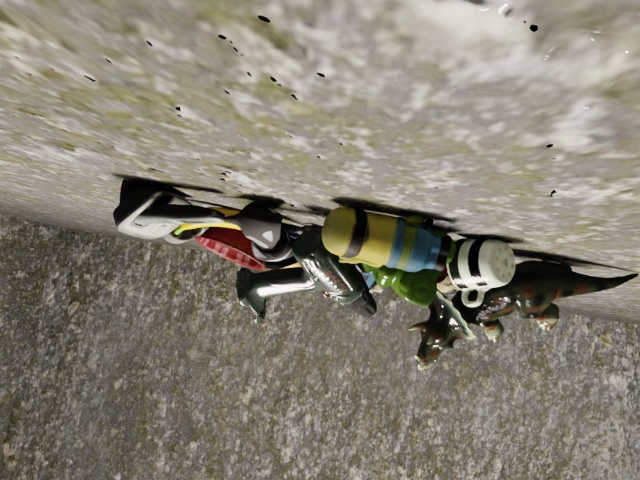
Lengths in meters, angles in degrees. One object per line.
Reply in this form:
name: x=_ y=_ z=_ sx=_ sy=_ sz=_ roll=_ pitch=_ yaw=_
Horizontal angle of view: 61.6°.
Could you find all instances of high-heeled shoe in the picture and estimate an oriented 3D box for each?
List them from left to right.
high-heeled shoe: x=-0.068 y=-0.010 z=0.939 sx=0.145 sy=0.086 sz=0.248 roll=4 pitch=169 yaw=32

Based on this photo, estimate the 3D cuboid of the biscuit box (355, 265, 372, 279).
biscuit box: x=0.078 y=0.027 z=1.047 sx=0.063 sy=0.059 sz=0.202 roll=55 pitch=-172 yaw=16

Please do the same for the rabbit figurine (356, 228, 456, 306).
rabbit figurine: x=0.106 y=0.011 z=0.860 sx=0.170 sy=0.121 sz=0.159 roll=29 pitch=178 yaw=-10

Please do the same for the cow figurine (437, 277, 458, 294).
cow figurine: x=0.270 y=0.093 z=1.370 sx=0.195 sy=0.085 sz=0.127 roll=9 pitch=-179 yaw=38

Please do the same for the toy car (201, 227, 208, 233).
toy car: x=-0.179 y=-0.011 z=1.259 sx=0.202 sy=0.056 sz=0.073 roll=8 pitch=168 yaw=2

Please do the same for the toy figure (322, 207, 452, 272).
toy figure: x=0.093 y=-0.002 z=0.752 sx=0.180 sy=0.082 sz=0.089 roll=14 pitch=163 yaw=5

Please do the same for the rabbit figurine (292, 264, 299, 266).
rabbit figurine: x=-0.013 y=0.061 z=1.342 sx=0.173 sy=0.122 sz=0.162 roll=36 pitch=139 yaw=-13

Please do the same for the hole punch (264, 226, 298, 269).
hole punch: x=-0.065 y=0.005 z=1.163 sx=0.116 sy=0.092 sz=0.142 roll=-16 pitch=-178 yaw=-23

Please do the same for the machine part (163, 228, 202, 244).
machine part: x=-0.298 y=-0.032 z=1.145 sx=0.079 sy=0.079 sz=0.243 roll=12 pitch=173 yaw=-20

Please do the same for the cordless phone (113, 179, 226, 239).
cordless phone: x=-0.235 y=-0.044 z=0.908 sx=0.184 sy=0.088 sz=0.146 roll=5 pitch=173 yaw=13

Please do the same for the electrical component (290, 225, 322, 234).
electrical component: x=-0.002 y=-0.003 z=1.073 sx=0.102 sy=0.045 sz=0.078 roll=15 pitch=171 yaw=-42

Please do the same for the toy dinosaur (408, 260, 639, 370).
toy dinosaur: x=0.336 y=0.099 z=0.950 sx=0.405 sy=0.131 sz=0.192 roll=-28 pitch=152 yaw=22

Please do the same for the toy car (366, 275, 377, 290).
toy car: x=0.107 y=0.062 z=1.300 sx=0.103 sy=0.109 sz=0.161 roll=39 pitch=-158 yaw=11

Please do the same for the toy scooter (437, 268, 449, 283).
toy scooter: x=0.211 y=0.038 z=0.988 sx=0.135 sy=0.075 sz=0.183 roll=4 pitch=167 yaw=35

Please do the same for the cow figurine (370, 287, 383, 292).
cow figurine: x=0.114 y=0.072 z=1.469 sx=0.068 sy=0.098 sz=0.168 roll=7 pitch=-164 yaw=-42

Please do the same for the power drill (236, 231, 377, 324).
power drill: x=-0.027 y=0.087 z=0.932 sx=0.207 sy=0.086 sz=0.231 roll=-10 pitch=139 yaw=20

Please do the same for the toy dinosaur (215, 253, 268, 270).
toy dinosaur: x=-0.157 y=0.035 z=1.477 sx=0.471 sy=0.105 sz=0.199 roll=27 pitch=172 yaw=-41
